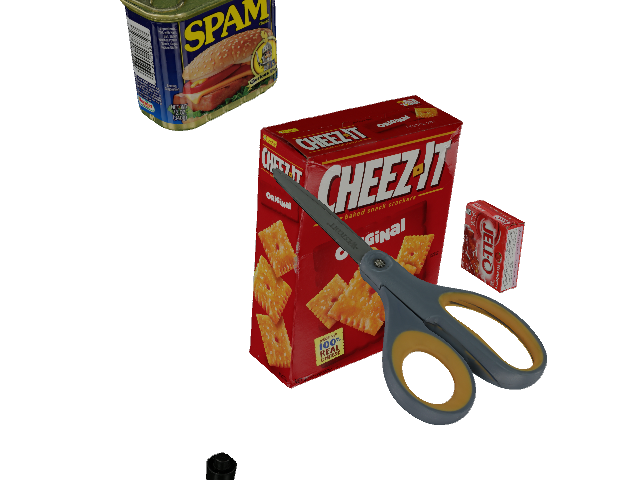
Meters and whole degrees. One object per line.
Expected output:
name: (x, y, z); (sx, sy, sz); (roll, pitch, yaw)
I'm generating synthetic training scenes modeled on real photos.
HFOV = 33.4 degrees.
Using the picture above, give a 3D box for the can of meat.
can of meat: (-0.074, -0.129, 0.681); (0.101, 0.084, 0.058); (-32, 49, -33)

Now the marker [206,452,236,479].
marker: (-0.067, 0.184, 0.684); (0.020, 0.121, 0.020); (6, 31, -4)

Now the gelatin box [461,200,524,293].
gelatin box: (0.201, 0.006, 1.259); (0.030, 0.089, 0.073); (-16, 32, -29)

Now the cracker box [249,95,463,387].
cracker box: (0.028, 0.000, 0.896); (0.163, 0.214, 0.072); (-17, 37, -34)

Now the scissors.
scissors: (0.027, 0.031, 0.591); (0.202, 0.016, 0.096); (30, 52, 19)
